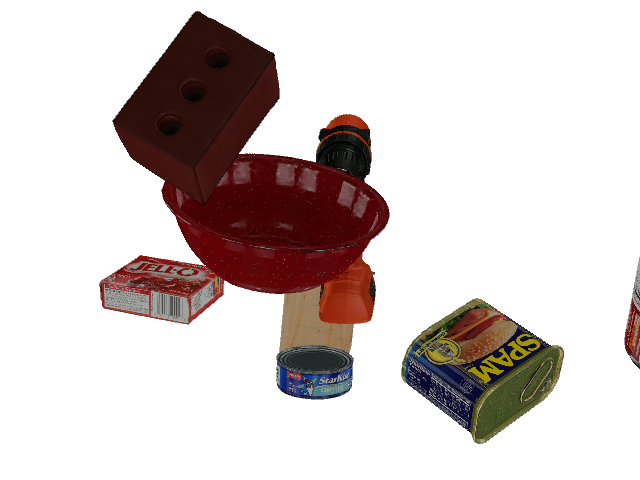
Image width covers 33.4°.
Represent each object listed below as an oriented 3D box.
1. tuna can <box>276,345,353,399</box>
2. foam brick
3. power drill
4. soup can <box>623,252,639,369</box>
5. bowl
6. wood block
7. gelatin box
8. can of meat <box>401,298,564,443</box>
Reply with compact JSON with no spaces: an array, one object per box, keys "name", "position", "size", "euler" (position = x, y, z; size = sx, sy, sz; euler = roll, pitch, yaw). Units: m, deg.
[{"name":"tuna can","position":[-0.007,0.146,1.182],"size":[0.086,0.034,0.086],"euler":[1,14,-1]},{"name":"foam brick","position":[-0.064,-0.070,0.570],"size":[0.053,0.078,0.051],"euler":[31,-14,10]},{"name":"power drill","position":[0.025,-0.018,1.035],"size":[0.057,0.188,0.184],"euler":[2,20,5]},{"name":"soup can","position":[0.187,0.014,0.510],"size":[0.068,0.102,0.068],"euler":[2,28,-1]},{"name":"bowl","position":[-0.034,-0.007,0.764],"size":[0.162,0.055,0.162],"euler":[6,25,-3]},{"name":"wood block","position":[0.003,0.060,1.394],"size":[0.090,0.206,0.090],"euler":[8,23,5]},{"name":"gelatin box","position":[-0.141,0.042,0.956],"size":[0.089,0.030,0.073],"euler":[9,21,18]},{"name":"can of meat","position":[0.127,0.100,0.848],"size":[0.101,0.057,0.084],"euler":[-27,45,-32]}]
